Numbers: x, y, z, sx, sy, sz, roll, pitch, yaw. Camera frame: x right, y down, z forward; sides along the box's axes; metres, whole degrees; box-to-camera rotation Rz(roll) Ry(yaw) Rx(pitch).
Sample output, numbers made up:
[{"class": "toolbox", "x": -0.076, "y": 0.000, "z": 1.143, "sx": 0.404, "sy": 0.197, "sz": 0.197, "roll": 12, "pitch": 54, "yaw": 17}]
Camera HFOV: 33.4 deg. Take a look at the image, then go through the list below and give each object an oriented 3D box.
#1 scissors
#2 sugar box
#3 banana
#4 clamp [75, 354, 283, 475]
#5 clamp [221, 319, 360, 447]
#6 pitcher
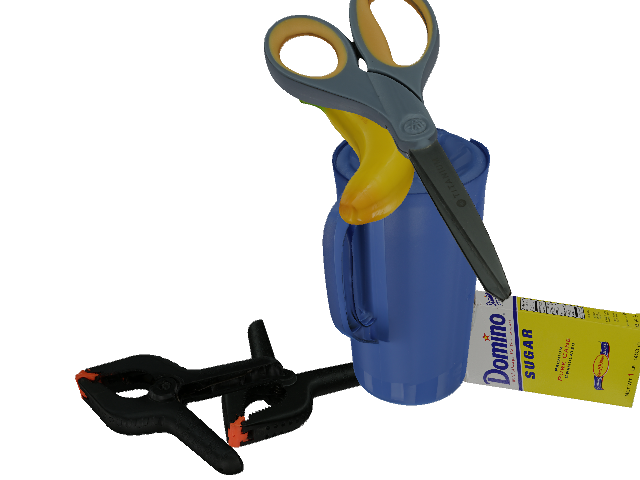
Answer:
[{"class": "scissors", "x": 0.023, "y": -0.051, "z": 0.491, "sx": 0.096, "sy": 0.202, "sz": 0.016, "roll": -7, "pitch": -37, "yaw": 3}, {"class": "sugar box", "x": 0.239, "y": 0.112, "z": 1.100, "sx": 0.176, "sy": 0.093, "sz": 0.048, "roll": 6, "pitch": 21, "yaw": 4}, {"class": "banana", "x": 0.031, "y": -0.059, "z": 0.744, "sx": 0.069, "sy": 0.037, "sz": 0.198, "roll": -4, "pitch": 29, "yaw": -8}, {"class": "clamp", "x": -0.117, "y": 0.127, "z": 0.891, "sx": 0.172, "sy": 0.039, "sz": 0.120, "roll": 15, "pitch": 37, "yaw": 19}, {"class": "clamp", "x": -0.031, "y": 0.154, "z": 1.116, "sx": 0.165, "sy": 0.036, "sz": 0.209, "roll": 12, "pitch": 26, "yaw": 14}, {"class": "pitcher", "x": 0.073, "y": 0.030, "z": 0.954, "sx": 0.149, "sy": 0.243, "sz": 0.145, "roll": -5, "pitch": 31, "yaw": -3}]
